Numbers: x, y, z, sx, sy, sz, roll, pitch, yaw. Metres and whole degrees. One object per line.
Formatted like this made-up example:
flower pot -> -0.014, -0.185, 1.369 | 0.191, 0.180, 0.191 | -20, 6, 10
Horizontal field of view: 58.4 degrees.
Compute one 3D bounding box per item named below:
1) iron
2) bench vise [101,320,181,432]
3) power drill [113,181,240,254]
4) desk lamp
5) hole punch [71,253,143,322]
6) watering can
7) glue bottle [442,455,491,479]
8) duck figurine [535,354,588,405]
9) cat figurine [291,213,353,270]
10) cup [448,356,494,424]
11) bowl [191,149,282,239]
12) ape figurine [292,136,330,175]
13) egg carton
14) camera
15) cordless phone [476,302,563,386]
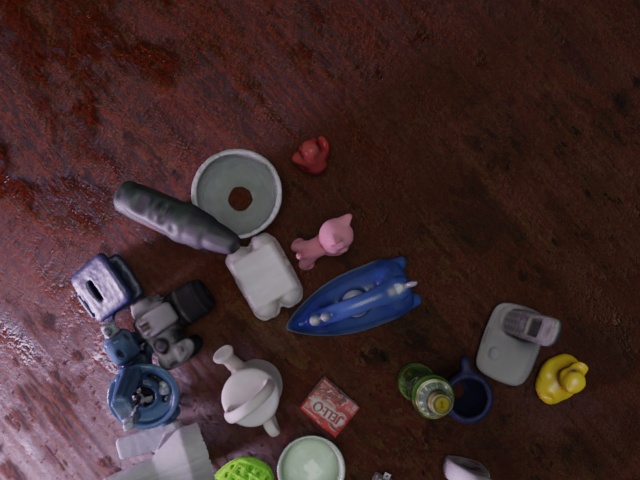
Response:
iron -> 0.057, 0.118, 1.035 | 0.258, 0.141, 0.119 | -22, 87, -3
bench vise -> -0.331, 0.245, 0.974 | 0.207, 0.219, 0.121 | 43, 86, 1
power drill -> -0.234, -0.030, 1.002 | 0.229, 0.208, 0.076 | 23, 86, 0
desk lamp -> -0.264, 0.384, 0.970 | 0.203, 0.213, 0.118 | -18, 87, -3
hole punch -> -0.394, 0.089, 1.047 | 0.101, 0.091, 0.109 | -35, 88, -4
watering can -> -0.125, 0.265, 0.993 | 0.173, 0.194, 0.101 | 35, 86, 1
glue bottle -> 0.271, 0.425, 1.006 | 0.078, 0.173, 0.037 | 9, 86, -1
duck figurine -> 0.456, 0.264, 1.067 | 0.077, 0.086, 0.104 | 41, 86, 1
cat figurine -> 0.010, 0.004, 1.053 | 0.128, 0.117, 0.067 | -28, 87, -3
cup -> 0.261, 0.269, 1.055 | 0.091, 0.095, 0.118 | -4, 86, -2
bowl -> -0.152, -0.083, 1.075 | 0.167, 0.074, 0.167 | 0, 86, -2
ape figurine -> -0.016, -0.163, 1.076 | 0.078, 0.092, 0.076 | -14, 87, -3
egg carton -> -0.102, 0.067, 1.069 | 0.107, 0.069, 0.150 | -31, 88, -4
camera -> -0.256, 0.145, 1.043 | 0.137, 0.100, 0.143 | -33, 88, -4
cordless phone -> 0.358, 0.190, 1.019 | 0.094, 0.185, 0.148 | 19, 86, 0
